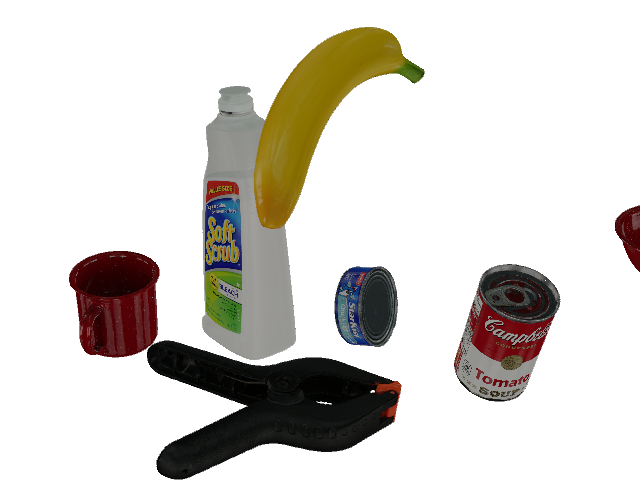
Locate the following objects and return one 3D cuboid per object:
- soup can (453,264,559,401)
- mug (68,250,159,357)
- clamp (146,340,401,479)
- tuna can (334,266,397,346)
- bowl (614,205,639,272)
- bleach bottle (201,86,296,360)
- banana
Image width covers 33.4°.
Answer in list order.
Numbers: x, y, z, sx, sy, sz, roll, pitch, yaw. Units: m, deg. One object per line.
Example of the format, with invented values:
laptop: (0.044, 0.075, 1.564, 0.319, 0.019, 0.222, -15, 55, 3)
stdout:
soup can: (0.157, 0.080, 0.912, 0.068, 0.102, 0.068, 6, 40, -5)
mug: (-0.218, 0.075, 1.117, 0.093, 0.081, 0.117, 9, 32, 13)
clamp: (-0.031, 0.112, 0.688, 0.171, 0.039, 0.120, 4, 37, -4)
tuna can: (0.049, 0.070, 1.141, 0.034, 0.086, 0.086, 1, 0, 31)
bowl: (0.397, 0.014, 1.151, 0.162, 0.055, 0.162, 0, 26, 0)
bleach bottle: (-0.074, -0.020, 0.990, 0.067, 0.251, 0.103, -19, 29, -32)
banana: (0.006, -0.090, 0.710, 0.197, 0.069, 0.037, -47, 11, -35)
